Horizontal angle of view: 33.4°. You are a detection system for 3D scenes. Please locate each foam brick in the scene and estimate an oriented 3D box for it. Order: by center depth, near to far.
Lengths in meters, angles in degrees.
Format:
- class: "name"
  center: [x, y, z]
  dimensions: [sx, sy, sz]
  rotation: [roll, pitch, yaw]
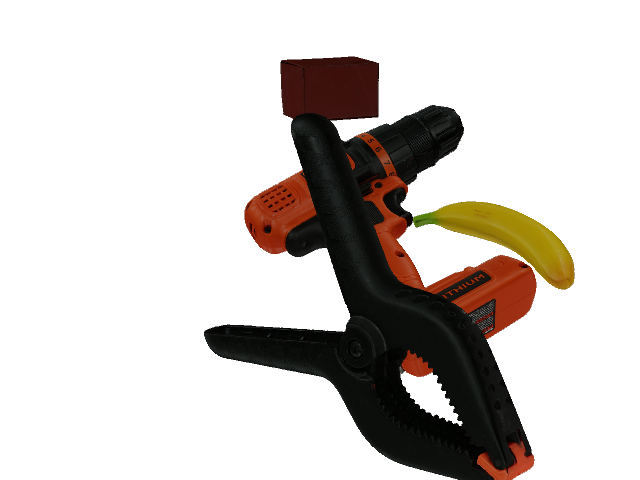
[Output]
- class: "foam brick"
  center: [0.009, -0.139, 0.977]
  dimensions: [0.078, 0.051, 0.053]
  rotation: [-7, 18, -23]

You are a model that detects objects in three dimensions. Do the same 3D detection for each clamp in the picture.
- class: "clamp"
  center: [0.028, 0.042, 0.557]
  dimensions: [0.210, 0.165, 0.036]
  rotation: [35, 32, 31]

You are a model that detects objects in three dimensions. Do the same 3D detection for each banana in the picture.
- class: "banana"
  center: [0.182, -0.001, 1.039]
  dimensions: [0.069, 0.037, 0.198]
  rotation: [-39, 38, -23]

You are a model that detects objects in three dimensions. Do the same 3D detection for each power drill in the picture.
- class: "power drill"
  center: [0.064, -0.007, 0.750]
  dimensions: [0.184, 0.057, 0.188]
  rotation: [-31, 51, -14]
